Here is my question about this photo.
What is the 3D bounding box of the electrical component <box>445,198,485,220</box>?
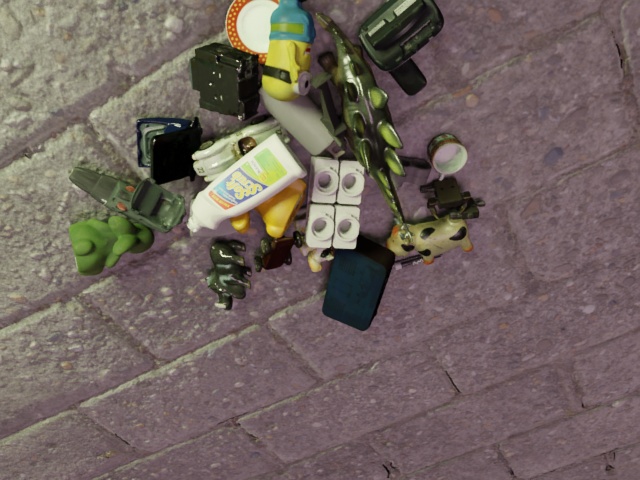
[{"bbox_3d":[0.337,-0.071,1.229,0.094,0.063,0.021,-6,128,-3],"label":"electrical component"}]

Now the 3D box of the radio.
[{"bbox_3d":[0.091,0.105,1.298,0.131,0.073,0.229,23,129,14],"label":"radio"}]

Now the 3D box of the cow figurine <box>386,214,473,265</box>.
[{"bbox_3d":[0.249,-0.007,1.257,0.195,0.085,0.127,-17,133,10],"label":"cow figurine"}]

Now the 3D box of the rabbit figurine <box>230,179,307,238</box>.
[{"bbox_3d":[-0.131,-0.087,1.131,0.173,0.122,0.162,31,85,-1],"label":"rabbit figurine"}]

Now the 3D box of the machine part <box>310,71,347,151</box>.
[{"bbox_3d":[0.017,-0.229,0.950,0.039,0.084,0.138,-19,135,1],"label":"machine part"}]

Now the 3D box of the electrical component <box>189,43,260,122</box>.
[{"bbox_3d":[-0.176,-0.289,0.974,0.134,0.058,0.114,22,129,25],"label":"electrical component"}]

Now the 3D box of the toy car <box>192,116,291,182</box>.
[{"bbox_3d":[-0.158,-0.183,1.074,0.202,0.056,0.073,-27,127,-5],"label":"toy car"}]

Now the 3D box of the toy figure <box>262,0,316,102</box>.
[{"bbox_3d":[-0.054,-0.331,0.926,0.089,0.082,0.180,9,105,32],"label":"toy figure"}]

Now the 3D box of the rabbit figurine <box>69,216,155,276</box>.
[{"bbox_3d":[-0.443,-0.004,1.159,0.170,0.121,0.159,-13,173,-26],"label":"rabbit figurine"}]

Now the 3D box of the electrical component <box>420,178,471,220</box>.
[{"bbox_3d":[0.283,-0.093,1.203,0.102,0.078,0.045,-15,150,-1],"label":"electrical component"}]

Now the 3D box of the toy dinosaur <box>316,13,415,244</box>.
[{"bbox_3d":[0.094,-0.202,1.015,0.105,0.199,0.470,-24,125,8],"label":"toy dinosaur"}]

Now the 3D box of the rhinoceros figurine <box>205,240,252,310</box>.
[{"bbox_3d":[-0.220,0.089,1.284,0.112,0.073,0.190,-3,127,-6],"label":"rhinoceros figurine"}]

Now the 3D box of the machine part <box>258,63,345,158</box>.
[{"bbox_3d":[-0.044,-0.244,1.030,0.079,0.079,0.243,-39,113,22],"label":"machine part"}]

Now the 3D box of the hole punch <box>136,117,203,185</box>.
[{"bbox_3d":[-0.302,-0.183,1.067,0.116,0.092,0.142,-21,134,-39],"label":"hole punch"}]

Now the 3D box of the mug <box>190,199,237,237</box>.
[{"bbox_3d":[-0.227,-0.057,1.173,0.107,0.081,0.109,2,123,-21],"label":"mug"}]

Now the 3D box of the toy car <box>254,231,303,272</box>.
[{"bbox_3d":[-0.098,0.023,1.210,0.089,0.053,0.202,-10,163,-15],"label":"toy car"}]

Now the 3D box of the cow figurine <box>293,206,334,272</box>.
[{"bbox_3d":[-0.003,-0.004,1.243,0.098,0.068,0.167,-18,127,1],"label":"cow figurine"}]

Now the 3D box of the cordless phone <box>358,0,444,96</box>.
[{"bbox_3d":[0.174,-0.357,0.996,0.146,0.089,0.184,-36,134,19],"label":"cordless phone"}]

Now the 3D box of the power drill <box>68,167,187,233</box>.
[{"bbox_3d":[-0.374,-0.079,1.074,0.232,0.086,0.207,33,159,-35],"label":"power drill"}]
